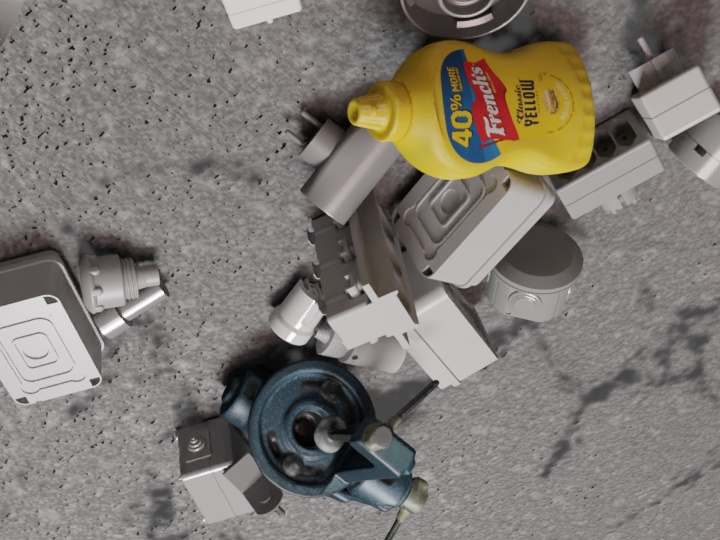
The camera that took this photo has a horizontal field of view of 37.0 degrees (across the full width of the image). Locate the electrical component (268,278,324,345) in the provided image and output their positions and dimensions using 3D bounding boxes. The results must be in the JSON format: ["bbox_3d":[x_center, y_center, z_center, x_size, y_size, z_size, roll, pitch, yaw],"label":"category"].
[{"bbox_3d":[-0.051,0.035,0.926,0.040,0.040,0.046,23,117,-30],"label":"electrical component"}]

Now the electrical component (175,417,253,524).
[{"bbox_3d":[-0.134,0.185,1.023,0.061,0.061,0.096,-17,133,1],"label":"electrical component"}]

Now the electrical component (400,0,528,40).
[{"bbox_3d":[0.070,-0.209,0.736,0.099,0.064,0.099,-3,144,-2],"label":"electrical component"}]

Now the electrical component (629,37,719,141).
[{"bbox_3d":[0.230,-0.143,0.817,0.047,0.083,0.075,-29,93,12],"label":"electrical component"}]

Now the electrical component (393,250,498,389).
[{"bbox_3d":[0.063,0.040,0.931,0.057,0.078,0.113,-32,130,11],"label":"electrical component"}]

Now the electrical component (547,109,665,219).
[{"bbox_3d":[0.205,-0.075,0.883,0.083,0.047,0.075,-29,131,13],"label":"electrical component"}]

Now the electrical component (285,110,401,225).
[{"bbox_3d":[-0.019,-0.088,0.815,0.079,0.043,0.077,38,95,-8],"label":"electrical component"}]

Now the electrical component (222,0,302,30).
[{"bbox_3d":[-0.068,-0.191,0.708,0.047,0.065,0.076,-16,162,1],"label":"electrical component"}]

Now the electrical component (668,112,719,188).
[{"bbox_3d":[0.289,-0.102,0.875,0.055,0.055,0.047,23,118,-30],"label":"electrical component"}]

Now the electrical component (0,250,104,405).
[{"bbox_3d":[-0.262,0.047,0.872,0.078,0.057,0.113,-15,133,0],"label":"electrical component"}]

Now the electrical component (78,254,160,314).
[{"bbox_3d":[-0.193,0.008,0.864,0.062,0.048,0.048,-8,133,-16],"label":"electrical component"}]

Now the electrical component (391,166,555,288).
[{"bbox_3d":[0.089,-0.049,0.853,0.057,0.078,0.113,12,129,-42],"label":"electrical component"}]

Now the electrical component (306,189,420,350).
[{"bbox_3d":[0.000,0.000,0.850,0.063,0.121,0.078,-23,132,11],"label":"electrical component"}]

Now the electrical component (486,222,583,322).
[{"bbox_3d":[0.146,0.001,0.916,0.080,0.080,0.051,-5,137,-9],"label":"electrical component"}]

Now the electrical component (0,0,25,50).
[{"bbox_3d":[-0.238,-0.171,0.660,0.064,0.099,0.099,10,128,-13],"label":"electrical component"}]

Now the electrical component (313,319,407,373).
[{"bbox_3d":[-0.003,0.063,0.958,0.081,0.043,0.043,14,126,-24],"label":"electrical component"}]
